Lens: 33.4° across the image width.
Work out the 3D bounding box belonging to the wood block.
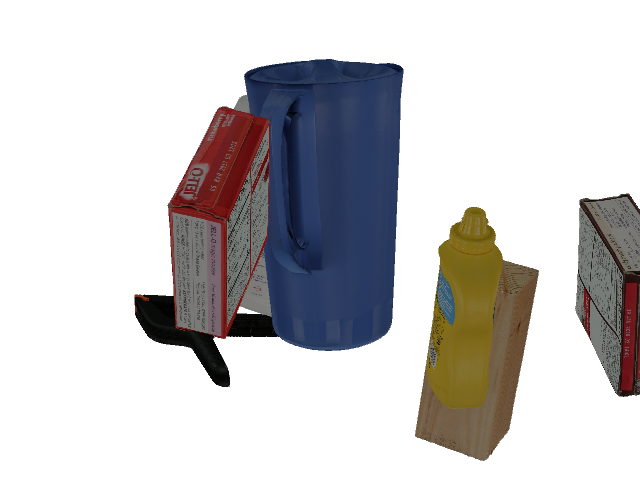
[{"bbox_3d":[0.176,0.129,1.209,0.090,0.206,0.090,16,23,24],"label":"wood block"}]

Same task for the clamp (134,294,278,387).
[{"bbox_3d":[-0.142,0.107,1.252,0.210,0.036,0.164,13,25,23],"label":"clamp"}]

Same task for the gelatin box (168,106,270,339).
[{"bbox_3d":[-0.049,-0.008,0.522,0.030,0.073,0.089,12,-43,8],"label":"gelatin box"}]

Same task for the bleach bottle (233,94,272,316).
[{"bbox_3d":[-0.055,-0.050,1.118,0.103,0.251,0.068,17,26,25],"label":"bleach bottle"}]

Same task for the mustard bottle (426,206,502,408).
[{"bbox_3d":[0.135,0.056,0.994,0.058,0.192,0.096,0,31,-2],"label":"mustard bottle"}]

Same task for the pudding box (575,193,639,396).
[{"bbox_3d":[0.196,0.033,0.689,0.039,0.090,0.113,-5,26,-1],"label":"pudding box"}]

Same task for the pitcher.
[{"bbox_3d":[0.002,-0.030,0.916,0.149,0.243,0.145,-9,18,-20],"label":"pitcher"}]
